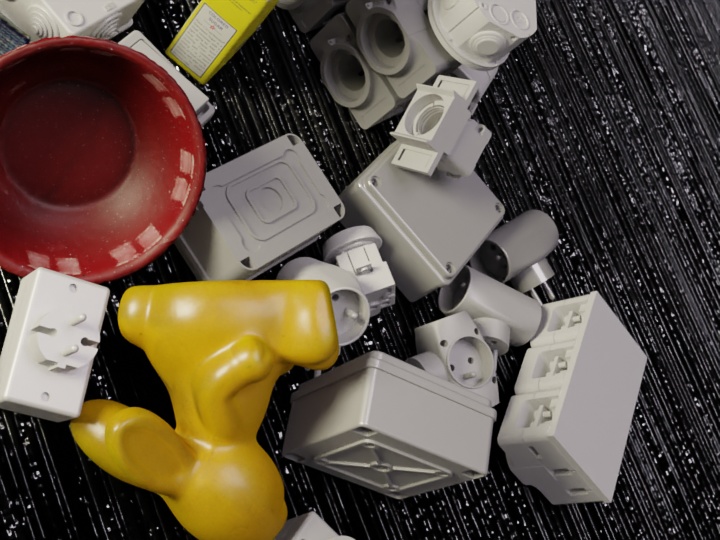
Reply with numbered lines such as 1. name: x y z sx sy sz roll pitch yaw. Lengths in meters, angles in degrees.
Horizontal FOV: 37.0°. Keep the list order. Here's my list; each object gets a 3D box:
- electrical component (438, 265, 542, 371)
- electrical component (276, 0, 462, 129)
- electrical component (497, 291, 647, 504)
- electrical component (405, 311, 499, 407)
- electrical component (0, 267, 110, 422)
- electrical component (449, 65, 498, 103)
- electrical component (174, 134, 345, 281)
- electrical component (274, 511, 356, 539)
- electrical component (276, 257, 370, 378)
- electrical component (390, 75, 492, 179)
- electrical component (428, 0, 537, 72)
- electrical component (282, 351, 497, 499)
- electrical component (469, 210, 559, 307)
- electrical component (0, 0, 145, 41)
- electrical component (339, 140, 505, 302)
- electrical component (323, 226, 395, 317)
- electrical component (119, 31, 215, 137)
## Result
1. electrical component: 0.106 0.045 0.885 0.077 0.043 0.079 25 56 -25
2. electrical component: -0.004 -0.223 0.891 0.060 0.105 0.186 -31 89 -42
3. electrical component: 0.174 0.106 0.886 0.089 0.062 0.150 48 48 -26
4. electrical component: 0.061 0.079 0.834 0.079 0.044 0.077 -17 85 -29
5. electrical component: -0.180 0.043 0.644 0.047 0.076 0.083 20 68 -28
6. electrical component: 0.075 -0.194 0.970 0.095 0.054 0.059 43 50 -12
7. electrical component: -0.078 -0.040 0.781 0.113 0.057 0.078 -33 90 -42
8. electrical component: -0.020 0.194 0.698 0.065 0.077 0.047 46 49 -9
9. electrical component: -0.030 0.039 0.773 0.044 0.077 0.079 0 106 -25
10. electrical component: 0.066 -0.106 0.835 0.064 0.042 0.081 35 82 -42
11. electrical component: 0.098 -0.202 0.850 0.080 0.051 0.080 17 59 -30
12. electrical component: 0.019 0.111 0.746 0.109 0.109 0.056 25 58 -25
13. electrical component: 0.144 -0.005 0.938 0.077 0.043 0.079 -29 88 -41
14. electrical component: -0.211 -0.203 0.766 0.099 0.048 0.099 50 49 -6
15. electrical component: 0.049 -0.049 0.880 0.108 0.056 0.108 49 49 -7
16. electrical component: 0.000 0.000 0.822 0.048 0.066 0.055 -19 69 -6
17. electrical component: -0.160 -0.120 0.756 0.096 0.061 0.061 45 50 -10
